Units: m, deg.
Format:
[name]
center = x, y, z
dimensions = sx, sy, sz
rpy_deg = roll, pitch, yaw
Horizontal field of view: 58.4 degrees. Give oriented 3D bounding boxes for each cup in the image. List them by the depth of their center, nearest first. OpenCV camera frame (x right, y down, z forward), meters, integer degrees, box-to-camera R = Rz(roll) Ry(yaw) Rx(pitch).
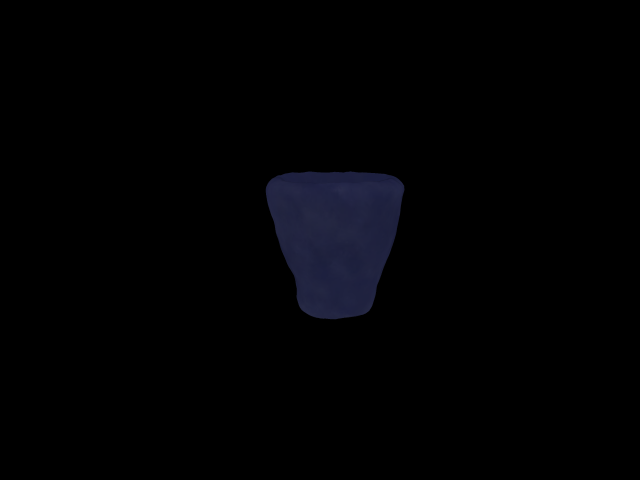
[cup]
center = 0.004, 0.001, 0.400
dimensions = 0.092, 0.095, 0.117
rpy_deg = -6, 13, -27
